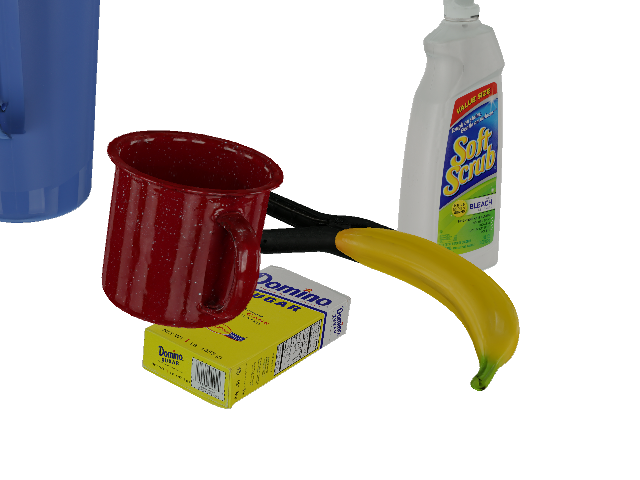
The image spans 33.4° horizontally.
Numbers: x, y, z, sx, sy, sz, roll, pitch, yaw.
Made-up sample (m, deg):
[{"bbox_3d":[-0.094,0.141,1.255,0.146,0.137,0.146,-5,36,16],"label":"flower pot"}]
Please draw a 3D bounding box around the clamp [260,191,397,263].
[{"bbox_3d":[0.012,-0.004,1.187,0.210,0.036,0.164,15,20,-5],"label":"clamp"}]

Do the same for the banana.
[{"bbox_3d":[0.087,0.034,0.784,0.069,0.037,0.198,-12,35,-27],"label":"banana"}]

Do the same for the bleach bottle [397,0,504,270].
[{"bbox_3d":[0.117,-0.093,0.966,0.102,0.251,0.068,-12,23,-27],"label":"bleach bottle"}]

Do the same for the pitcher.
[{"bbox_3d":[-0.227,-0.136,0.786,0.145,0.243,0.148,26,34,35],"label":"pitcher"}]

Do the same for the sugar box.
[{"bbox_3d":[-0.060,0.077,0.921,0.093,0.048,0.175,22,31,27],"label":"sugar box"}]

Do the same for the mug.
[{"bbox_3d":[-0.066,-0.001,0.563,0.093,0.081,0.117,-5,27,-36],"label":"mug"}]
